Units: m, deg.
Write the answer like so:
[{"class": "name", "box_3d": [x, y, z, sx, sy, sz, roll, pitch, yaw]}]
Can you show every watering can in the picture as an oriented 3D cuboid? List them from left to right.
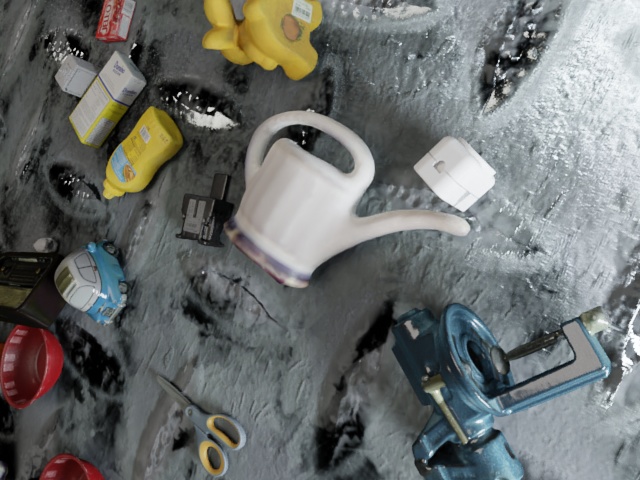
[{"class": "watering can", "box_3d": [0.002, -0.034, 0.671, 0.352, 0.103, 0.222, 39, 103, 33]}]

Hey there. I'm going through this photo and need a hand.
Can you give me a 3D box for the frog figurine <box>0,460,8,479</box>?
[{"class": "frog figurine", "box_3d": [-0.705, 0.462, 0.983, 0.136, 0.158, 0.125, -37, 62, 22]}]
